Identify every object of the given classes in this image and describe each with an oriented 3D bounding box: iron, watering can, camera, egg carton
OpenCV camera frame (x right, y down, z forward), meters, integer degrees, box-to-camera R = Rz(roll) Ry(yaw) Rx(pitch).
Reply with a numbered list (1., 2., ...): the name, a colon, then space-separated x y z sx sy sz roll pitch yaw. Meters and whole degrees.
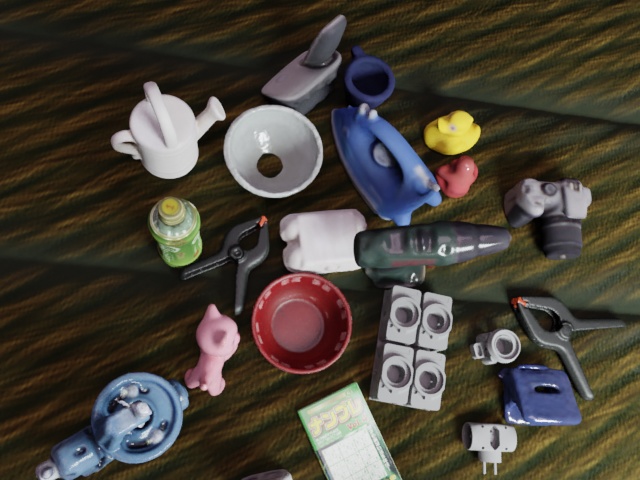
1. iron: 0.110 -0.153 0.988 0.119 0.141 0.258 -36 84 -17
2. watering can: -0.239 -0.182 0.902 0.173 0.194 0.101 -42 86 -18
3. camera: 0.423 -0.038 1.037 0.143 0.100 0.137 3 75 -10
4. egg carton: 0.009 0.003 0.964 0.150 0.069 0.107 -6 76 -12

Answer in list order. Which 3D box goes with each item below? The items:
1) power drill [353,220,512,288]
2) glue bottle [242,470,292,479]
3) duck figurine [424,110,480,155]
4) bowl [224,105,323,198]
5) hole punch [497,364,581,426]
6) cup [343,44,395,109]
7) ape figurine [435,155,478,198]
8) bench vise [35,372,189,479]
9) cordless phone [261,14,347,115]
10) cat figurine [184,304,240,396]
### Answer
1. power drill: 0.157 0.021 0.914 0.230 0.208 0.075 -3 75 -11
2. glue bottle: -0.070 0.355 0.801 0.078 0.173 0.037 -6 76 -12
3. duck figurine: 0.253 -0.207 1.058 0.105 0.086 0.077 -2 75 -11
4. bowl: -0.082 -0.142 0.984 0.167 0.074 0.167 3 75 -10
5. hole punch: 0.364 0.258 0.951 0.109 0.091 0.101 4 74 -9
6. cup: 0.075 -0.283 1.040 0.092 0.095 0.118 -19 79 -15
7. ape figurine: 0.251 -0.122 1.032 0.078 0.092 0.076 12 73 -7
8. bench vise: -0.271 0.265 0.762 0.121 0.219 0.208 41 72 2
9. cordless phone: -0.022 -0.303 0.980 0.094 0.185 0.148 41 72 2
10. cat figurine: -0.160 0.167 0.863 0.067 0.117 0.128 16 73 -6
